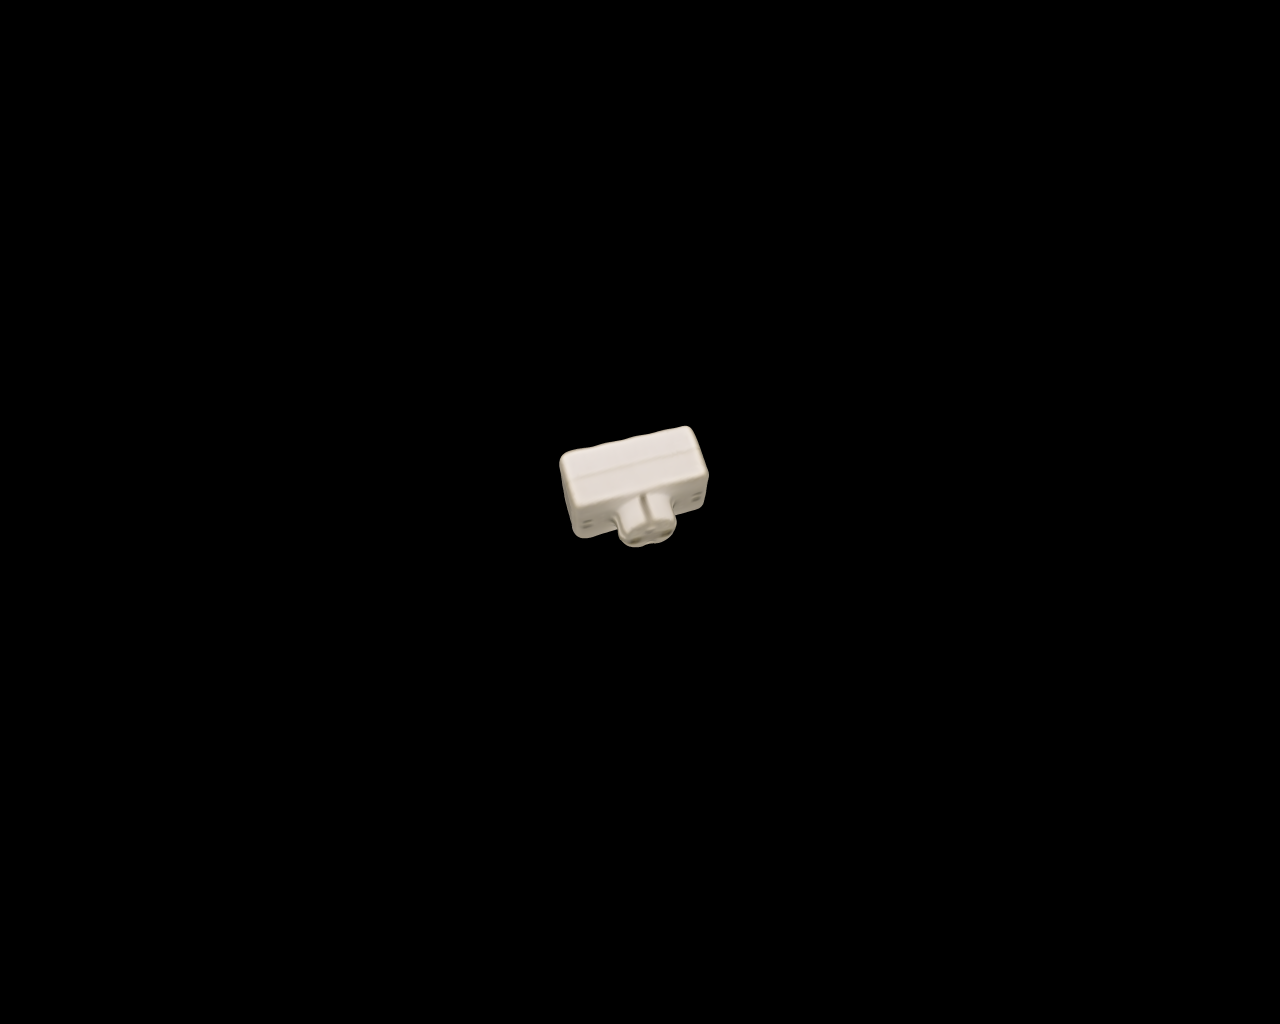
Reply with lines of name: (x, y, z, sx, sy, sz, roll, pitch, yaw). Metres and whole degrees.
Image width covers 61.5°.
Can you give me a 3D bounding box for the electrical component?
electrical component: (0.001, -0.003, 0.650, 0.083, 0.076, 0.047, -14, -26, -7)
